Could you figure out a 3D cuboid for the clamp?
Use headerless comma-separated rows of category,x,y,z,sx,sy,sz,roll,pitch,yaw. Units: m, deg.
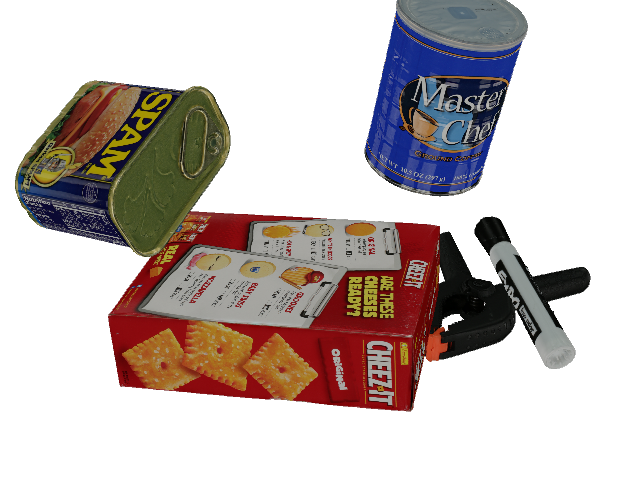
clamp,0.143,0.052,1.027,0.165,0.036,0.209,19,33,32

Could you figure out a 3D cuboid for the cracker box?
cracker box,-0.026,0.048,0.793,0.214,0.072,0.164,4,29,12

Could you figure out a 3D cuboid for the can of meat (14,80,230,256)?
can of meat,-0.116,-0.046,0.620,0.084,0.102,0.057,11,-36,32

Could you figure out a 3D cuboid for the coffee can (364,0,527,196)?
coffee can,0.098,-0.122,0.861,0.102,0.140,0.103,7,38,-6

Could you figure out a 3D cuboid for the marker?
marker,0.119,0.027,0.638,0.020,0.020,0.121,0,40,-18
